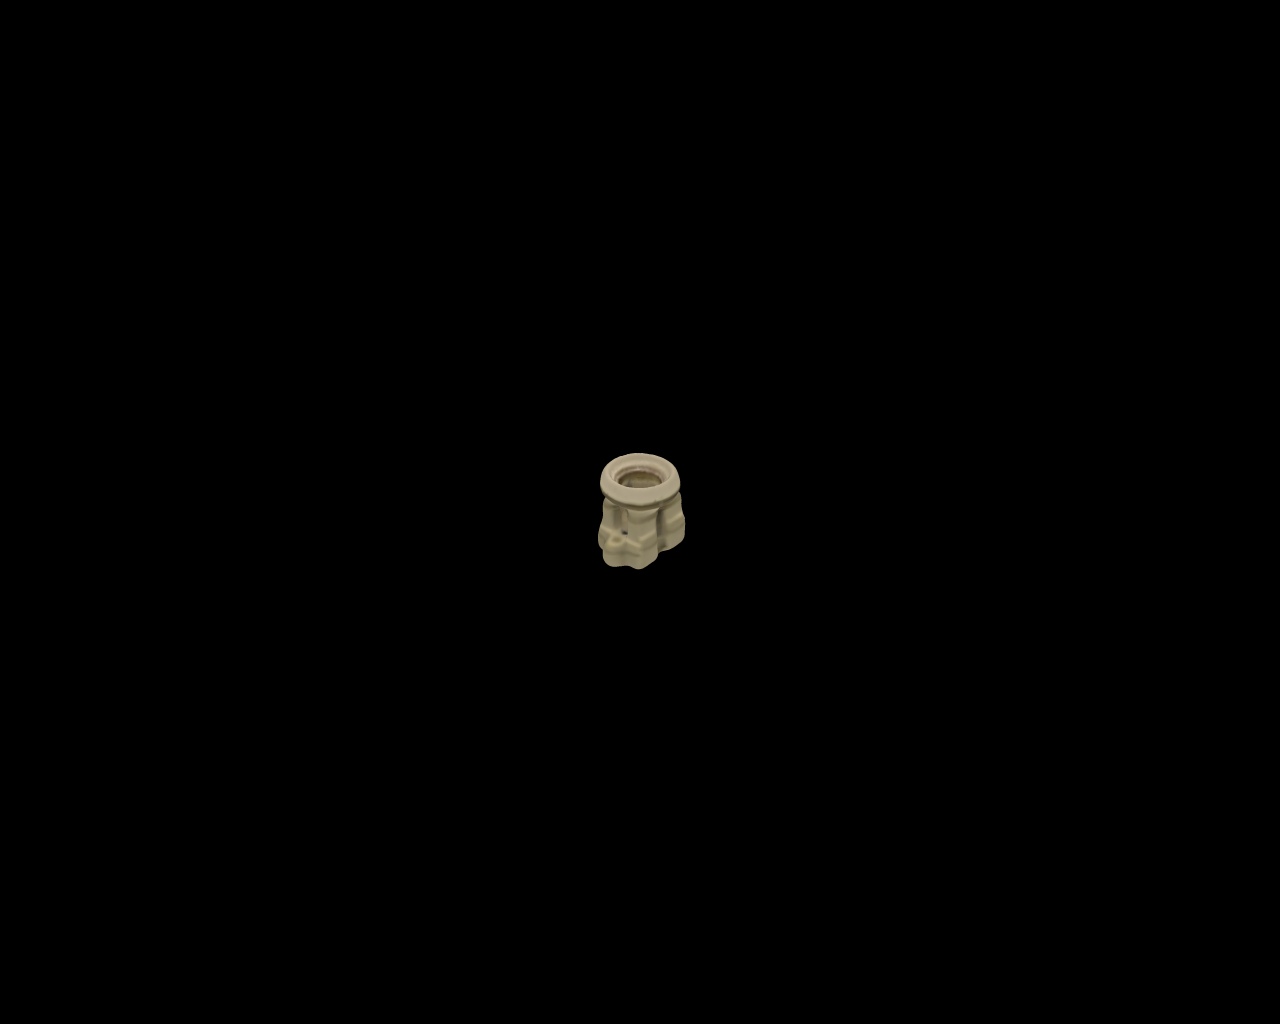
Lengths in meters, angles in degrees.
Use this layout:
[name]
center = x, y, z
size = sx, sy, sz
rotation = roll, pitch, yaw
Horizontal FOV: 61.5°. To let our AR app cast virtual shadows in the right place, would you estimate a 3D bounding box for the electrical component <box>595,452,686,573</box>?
[electrical component]
center = 0.001, -0.003, 0.650
size = 0.048, 0.055, 0.066
rotation = 27, 44, 33
